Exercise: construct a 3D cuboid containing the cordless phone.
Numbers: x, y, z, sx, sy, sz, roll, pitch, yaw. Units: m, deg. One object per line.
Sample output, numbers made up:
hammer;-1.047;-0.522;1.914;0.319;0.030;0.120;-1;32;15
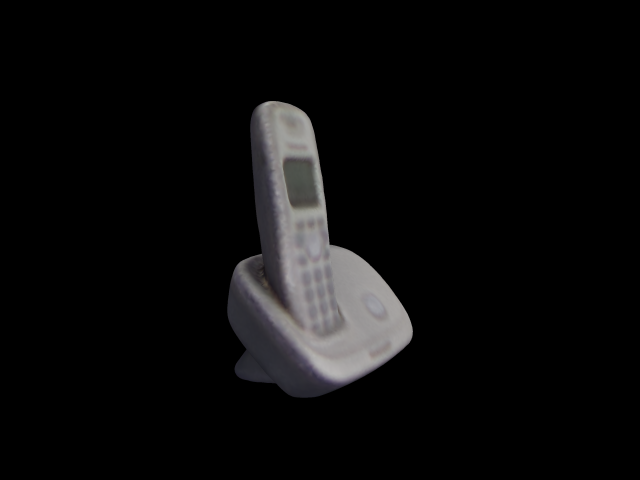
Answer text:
cordless phone;0.004;0.001;0.400;0.093;0.185;0.148;4;7;30
